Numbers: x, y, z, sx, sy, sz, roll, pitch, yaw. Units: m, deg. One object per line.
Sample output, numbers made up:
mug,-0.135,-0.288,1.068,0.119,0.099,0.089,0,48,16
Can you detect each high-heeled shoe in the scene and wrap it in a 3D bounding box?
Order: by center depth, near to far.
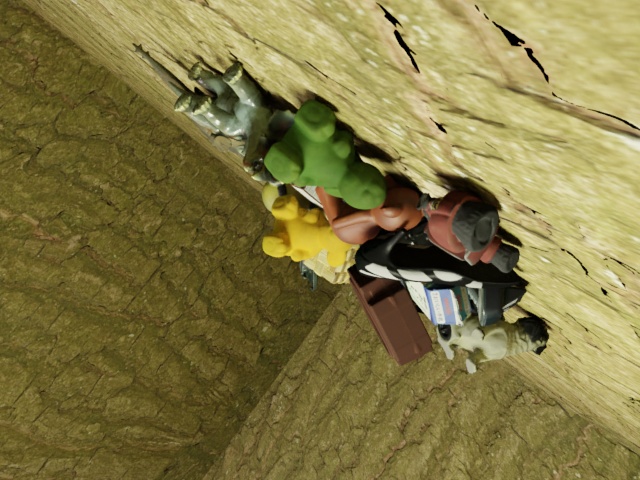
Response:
high-heeled shoe,0.183,0.052,0.872,0.249,0.086,0.145,23,143,-9

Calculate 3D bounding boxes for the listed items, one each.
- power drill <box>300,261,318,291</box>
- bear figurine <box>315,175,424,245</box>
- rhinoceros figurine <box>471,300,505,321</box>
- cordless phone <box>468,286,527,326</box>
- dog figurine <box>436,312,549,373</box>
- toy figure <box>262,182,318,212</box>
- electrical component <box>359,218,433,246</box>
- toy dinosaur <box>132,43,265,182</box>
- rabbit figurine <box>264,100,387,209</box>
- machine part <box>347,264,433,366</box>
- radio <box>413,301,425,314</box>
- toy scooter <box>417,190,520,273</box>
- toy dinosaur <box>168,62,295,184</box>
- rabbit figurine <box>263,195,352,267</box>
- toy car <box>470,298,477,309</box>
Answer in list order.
power drill,0.064,0.066,1.351,0.232,0.207,0.085,-131,31,-54
bear figurine,0.090,-0.063,0.889,0.196,0.120,0.132,-33,68,60
rhinoceros figurine,0.356,0.137,1.207,0.112,0.073,0.190,16,161,49
cordless phone,0.271,0.059,0.963,0.184,0.089,0.146,52,-177,21
dog figurine,0.360,0.189,1.134,0.190,0.121,0.172,-6,-146,-26
toy figure,-0.030,-0.097,1.123,0.180,0.089,0.082,4,169,-11
electrical component,0.138,0.008,0.978,0.058,0.134,0.115,66,172,-8
toy dinosaur,-0.233,-0.271,1.244,0.470,0.105,0.199,45,175,-40
rabbit figurine,0.022,-0.100,0.797,0.170,0.121,0.159,39,-176,6
machine part,0.138,0.140,1.102,0.200,0.087,0.201,63,177,-17
radio,0.236,0.103,1.260,0.229,0.073,0.131,23,-144,-62
toy scooter,0.183,-0.020,0.720,0.135,0.075,0.183,34,-179,41
toy dinosaur,-0.150,-0.224,0.981,0.192,0.131,0.405,39,-178,-35
rabbit figurine,-0.002,-0.003,1.041,0.173,0.122,0.162,0,156,39
toy car,0.286,0.077,1.092,0.202,0.056,0.073,33,158,35
